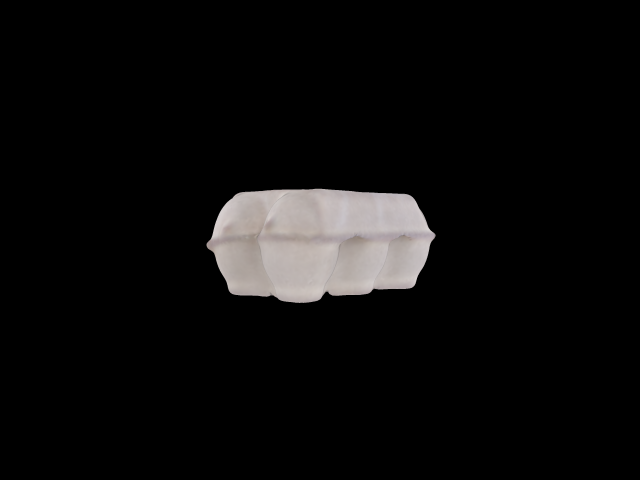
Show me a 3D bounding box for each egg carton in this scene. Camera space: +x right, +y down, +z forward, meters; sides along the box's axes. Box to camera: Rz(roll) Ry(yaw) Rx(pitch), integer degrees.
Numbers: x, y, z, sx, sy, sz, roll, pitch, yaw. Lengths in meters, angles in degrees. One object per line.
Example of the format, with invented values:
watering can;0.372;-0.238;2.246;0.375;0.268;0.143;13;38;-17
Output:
egg carton;0.004;0.001;0.400;0.107;0.069;0.151;2;3;43
